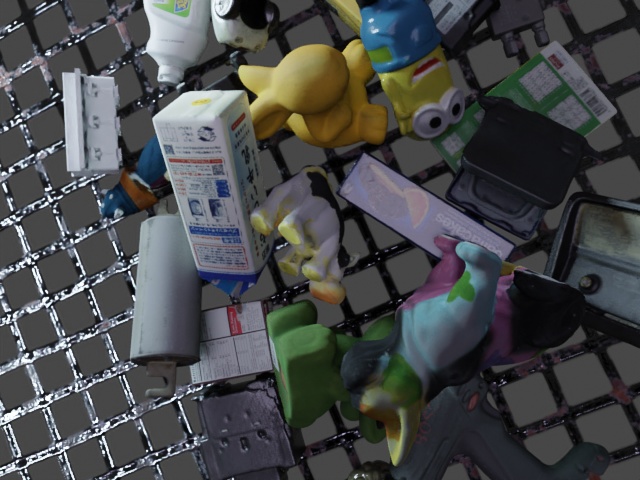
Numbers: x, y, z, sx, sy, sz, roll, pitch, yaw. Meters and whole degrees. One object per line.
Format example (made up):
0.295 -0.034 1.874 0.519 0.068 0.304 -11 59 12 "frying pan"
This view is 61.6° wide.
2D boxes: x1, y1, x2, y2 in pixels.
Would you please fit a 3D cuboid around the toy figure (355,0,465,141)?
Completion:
0.097 -0.192 0.578 0.082 0.089 0.180 -24 114 17 "toy figure"

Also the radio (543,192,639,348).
0.330 0.044 0.501 0.230 0.073 0.131 27 99 54 "radio"

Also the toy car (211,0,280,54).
-0.093 -0.331 0.651 0.056 0.073 0.201 -3 88 47 "toy car"

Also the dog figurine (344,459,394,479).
0.040 0.365 0.615 0.172 0.121 0.190 -22 71 6 "dog figurine"

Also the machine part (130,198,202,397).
-0.178 0.060 0.635 0.079 0.079 0.243 -9 66 11 "machine part"

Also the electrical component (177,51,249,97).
-0.132 -0.190 0.664 0.102 0.078 0.045 -25 109 15 "electrical component"

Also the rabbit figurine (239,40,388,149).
-0.008 -0.166 0.585 0.162 0.173 0.121 -2 93 7 "rabbit figurine"

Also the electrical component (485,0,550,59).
0.224 -0.260 0.616 0.063 0.021 0.094 -17 85 10 "electrical component"

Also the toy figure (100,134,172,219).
-0.216 -0.080 0.681 0.154 0.064 0.057 -44 120 12 "toy figure"

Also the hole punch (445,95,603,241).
0.208 -0.075 0.578 0.142 0.092 0.116 29 64 16 "hole punch"

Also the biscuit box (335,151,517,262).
0.119 -0.023 0.614 0.203 0.059 0.062 33 96 9 "biscuit box"

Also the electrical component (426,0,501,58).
0.136 -0.246 0.609 0.119 0.048 0.075 -43 82 19 "electrical component"

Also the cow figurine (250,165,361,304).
-0.002 -0.002 0.609 0.068 0.167 0.098 15 59 34 "cow figurine"

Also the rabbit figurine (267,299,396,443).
0.040 0.142 0.597 0.170 0.121 0.159 -11 98 -14 "rabbit figurine"

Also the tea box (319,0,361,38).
0.040 -0.318 0.630 0.170 0.068 0.098 43 96 8 "tea box"

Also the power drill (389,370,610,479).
0.196 0.197 0.584 0.207 0.086 0.232 32 84 5 "power drill"

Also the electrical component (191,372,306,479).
-0.083 0.236 0.651 0.115 0.058 0.134 -18 85 12 "electrical component"

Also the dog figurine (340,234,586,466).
0.129 0.112 0.522 0.191 0.108 0.219 23 97 -11 "dog figurine"
